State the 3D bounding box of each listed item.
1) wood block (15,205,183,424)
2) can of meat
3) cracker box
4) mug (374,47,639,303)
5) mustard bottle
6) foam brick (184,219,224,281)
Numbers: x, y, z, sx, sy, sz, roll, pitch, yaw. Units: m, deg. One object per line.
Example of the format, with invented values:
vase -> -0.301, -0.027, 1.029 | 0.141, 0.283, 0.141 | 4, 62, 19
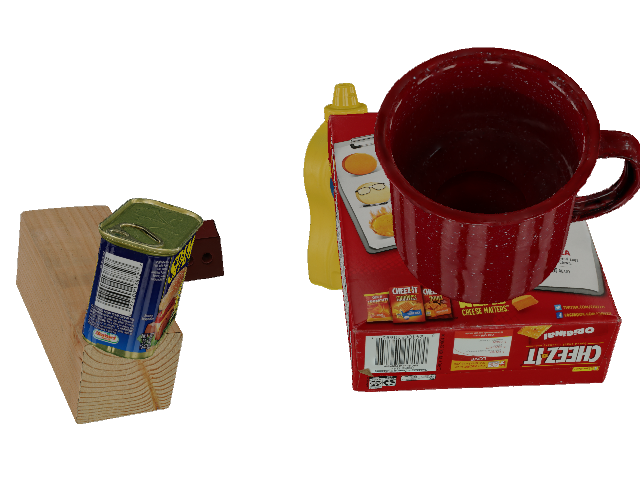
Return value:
wood block -> -0.210, 0.061, 0.989 | 0.090, 0.091, 0.206 | -6, 36, -30
can of meat -> -0.126, 0.026, 0.749 | 0.057, 0.084, 0.102 | 16, 17, 2
cracker box -> 0.093, 0.000, 0.727 | 0.164, 0.072, 0.213 | -3, 44, -2
mug -> 0.084, -0.026, 0.475 | 0.117, 0.093, 0.081 | -6, -33, 2
mustard bottle -> 0.027, -0.055, 1.025 | 0.096, 0.192, 0.058 | -18, 23, -38
foam brick -> -0.156, 0.013, 1.239 | 0.078, 0.053, 0.051 | -8, 27, -9
